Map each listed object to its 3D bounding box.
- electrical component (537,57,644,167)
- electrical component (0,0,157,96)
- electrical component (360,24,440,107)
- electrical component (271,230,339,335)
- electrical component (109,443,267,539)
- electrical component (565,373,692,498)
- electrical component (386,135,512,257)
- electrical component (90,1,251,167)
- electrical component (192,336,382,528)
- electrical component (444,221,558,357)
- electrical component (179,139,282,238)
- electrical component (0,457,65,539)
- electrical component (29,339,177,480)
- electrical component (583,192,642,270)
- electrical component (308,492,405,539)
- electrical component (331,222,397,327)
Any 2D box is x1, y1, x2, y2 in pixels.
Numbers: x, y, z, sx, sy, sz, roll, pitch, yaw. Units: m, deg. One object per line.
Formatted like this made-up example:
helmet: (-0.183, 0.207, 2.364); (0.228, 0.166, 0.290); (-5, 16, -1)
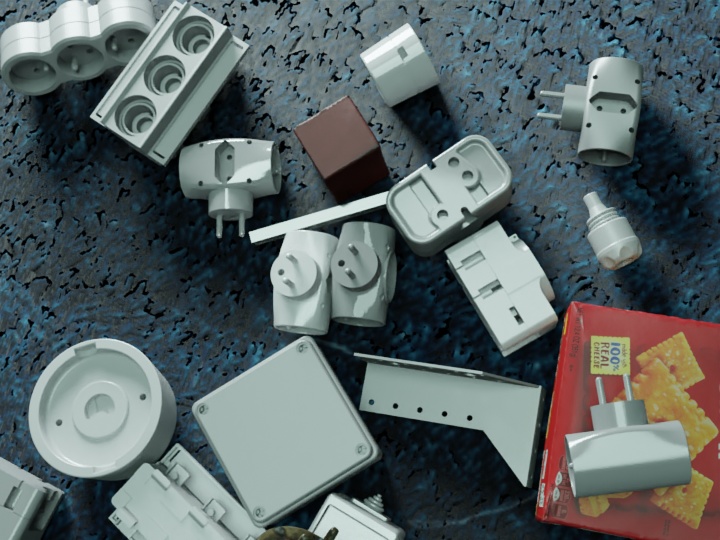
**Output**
electrical component: (0.182, -0.128, 0.861); (0.079, 0.043, 0.077); (8, 79, 9)
electrical component: (-0.245, -0.207, 0.932); (0.138, 0.052, 0.073); (-16, 57, 4)
electrical component: (0.032, -0.167, 0.885); (0.047, 0.055, 0.055); (-29, 76, 4)
electrical component: (-0.047, 0.007, 0.844); (0.043, 0.079, 0.077); (4, 78, 14)
electrical component: (-0.128, 0.202, 0.821); (0.121, 0.063, 0.078); (41, 86, 14)
electrical component: (0.179, 0.111, 0.733); (0.077, 0.043, 0.079); (-8, 78, 5)
electrical component: (0.072, -0.056, 0.852); (0.095, 0.059, 0.053); (-34, 76, -1)
electrical component: (-0.155, -0.152, 0.901); (0.079, 0.063, 0.121); (33, 84, 13)
electrical component: (-0.055, 0.125, 0.831); (0.109, 0.056, 0.108); (-32, 76, 0)
electrical component: (0.113, 0.013, 0.836); (0.056, 0.050, 0.089); (-30, 76, 0)
electrical component: (-0.106, -0.065, 0.886); (0.077, 0.043, 0.079); (-3, 77, 7)
electrical component: (-0.293, 0.182, 0.854); (0.089, 0.050, 0.055); (25, 81, 12)
electrical component: (-0.197, 0.114, 0.848); (0.108, 0.060, 0.108); (-4, 70, 10)
electrical component: (0.194, -0.032, 0.844); (0.035, 0.035, 0.061); (-25, 73, 2)
electrical component: (-0.010, 0.210, 0.804); (0.062, 0.061, 0.096); (29, 83, 13)
electrical component: (0.000, 0.000, 0.839); (0.044, 0.079, 0.077); (4, 78, 13)
